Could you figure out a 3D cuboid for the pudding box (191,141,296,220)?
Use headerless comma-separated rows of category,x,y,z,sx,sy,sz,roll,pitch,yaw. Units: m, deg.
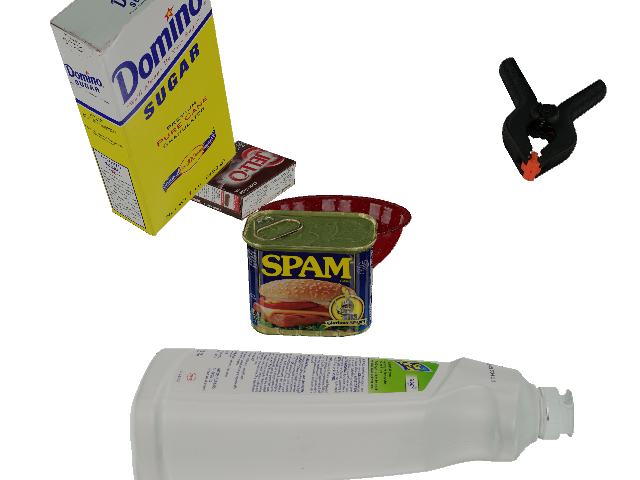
pudding box,-0.097,-0.074,1.296,0.090,0.039,0.113,21,39,27

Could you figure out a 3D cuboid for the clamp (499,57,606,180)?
clamp,0.233,-0.137,1.161,0.120,0.039,0.171,18,49,18

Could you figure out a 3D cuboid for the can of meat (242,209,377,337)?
can of meat,-0.008,0.027,0.831,0.102,0.084,0.057,2,29,4

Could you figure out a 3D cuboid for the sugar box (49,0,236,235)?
sugar box,-0.104,-0.091,0.671,0.048,0.093,0.176,31,-28,20

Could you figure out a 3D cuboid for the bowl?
bowl,0.014,-0.003,1.111,0.162,0.055,0.162,0,16,0

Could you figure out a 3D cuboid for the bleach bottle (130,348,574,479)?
bleach bottle,0.022,0.105,0.629,0.251,0.068,0.102,0,18,3
